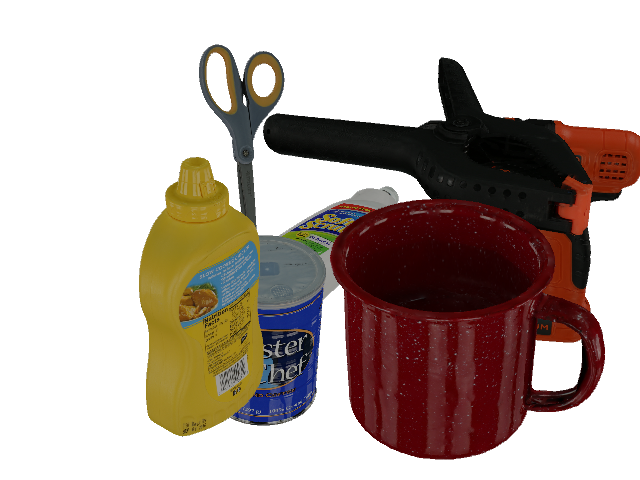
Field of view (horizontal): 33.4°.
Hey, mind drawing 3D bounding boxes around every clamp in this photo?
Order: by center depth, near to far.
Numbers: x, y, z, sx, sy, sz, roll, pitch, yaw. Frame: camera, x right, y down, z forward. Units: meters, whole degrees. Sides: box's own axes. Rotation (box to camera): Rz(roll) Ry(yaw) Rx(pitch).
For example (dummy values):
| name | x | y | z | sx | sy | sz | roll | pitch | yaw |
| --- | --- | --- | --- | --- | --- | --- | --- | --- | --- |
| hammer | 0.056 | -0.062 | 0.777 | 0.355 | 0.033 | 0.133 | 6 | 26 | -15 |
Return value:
| name | x | y | z | sx | sy | sz | roll | pitch | yaw |
| --- | --- | --- | --- | --- | --- | --- | --- | --- | --- |
| clamp | 0.074 | -0.055 | 0.656 | 0.164 | 0.036 | 0.210 | -19 | 36 | -24 |

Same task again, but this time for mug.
| name | x | y | z | sx | sy | sz | roll | pitch | yaw |
| --- | --- | --- | --- | --- | --- | --- | --- | --- | --- |
| mug | 0.063 | 0.041 | 0.459 | 0.117 | 0.081 | 0.093 | 10 | 34 | 20 |

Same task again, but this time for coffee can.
| name | x | y | z | sx | sy | sz | roll | pitch | yaw |
| --- | --- | --- | --- | --- | --- | --- | --- | --- | --- |
| coffee can | -0.050 | 0.081 | 0.964 | 0.103 | 0.140 | 0.103 | 3 | 34 | -2 |

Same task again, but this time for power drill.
| name | x | y | z | sx | sy | sz | roll | pitch | yaw |
| --- | --- | --- | --- | --- | --- | --- | --- | --- | --- |
| power drill | 0.162 | -0.010 | 0.880 | 0.184 | 0.188 | 0.057 | 5 | 28 | 10 |

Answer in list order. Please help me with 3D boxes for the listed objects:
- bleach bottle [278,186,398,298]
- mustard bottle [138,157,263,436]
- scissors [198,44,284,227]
| name | x | y | z | sx | sy | sz | roll | pitch | yaw |
| --- | --- | --- | --- | --- | --- | --- | --- | --- | --- |
| bleach bottle | 0.017 | -0.005 | 1.323 | 0.103 | 0.068 | 0.250 | 17 | 36 | 28 |
| mustard bottle | -0.080 | 0.033 | 0.722 | 0.058 | 0.192 | 0.096 | 23 | 37 | 32 |
| scissors | -0.061 | -0.099 | 1.052 | 0.096 | 0.202 | 0.016 | -23 | 10 | -25 |
